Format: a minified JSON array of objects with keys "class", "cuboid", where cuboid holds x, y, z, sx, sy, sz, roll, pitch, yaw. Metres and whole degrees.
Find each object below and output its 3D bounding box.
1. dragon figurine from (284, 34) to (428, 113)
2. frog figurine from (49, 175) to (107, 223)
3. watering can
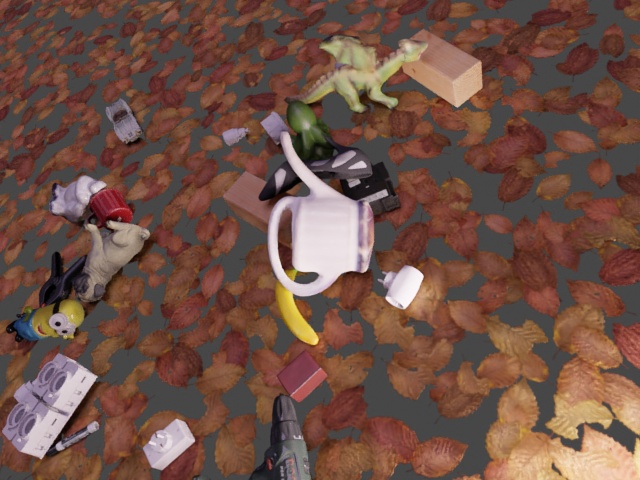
[{"class":"dragon figurine","cuboid":[0.068,-0.435,1.305,0.409,0.238,0.125,-4,63,15]},{"class":"frog figurine","cuboid":[-0.651,-0.120,1.426,0.159,0.120,0.140,-18,33,8]},{"class":"watering can","cuboid":[0.003,-0.055,1.087,0.224,0.104,0.348,2,89,0]}]
